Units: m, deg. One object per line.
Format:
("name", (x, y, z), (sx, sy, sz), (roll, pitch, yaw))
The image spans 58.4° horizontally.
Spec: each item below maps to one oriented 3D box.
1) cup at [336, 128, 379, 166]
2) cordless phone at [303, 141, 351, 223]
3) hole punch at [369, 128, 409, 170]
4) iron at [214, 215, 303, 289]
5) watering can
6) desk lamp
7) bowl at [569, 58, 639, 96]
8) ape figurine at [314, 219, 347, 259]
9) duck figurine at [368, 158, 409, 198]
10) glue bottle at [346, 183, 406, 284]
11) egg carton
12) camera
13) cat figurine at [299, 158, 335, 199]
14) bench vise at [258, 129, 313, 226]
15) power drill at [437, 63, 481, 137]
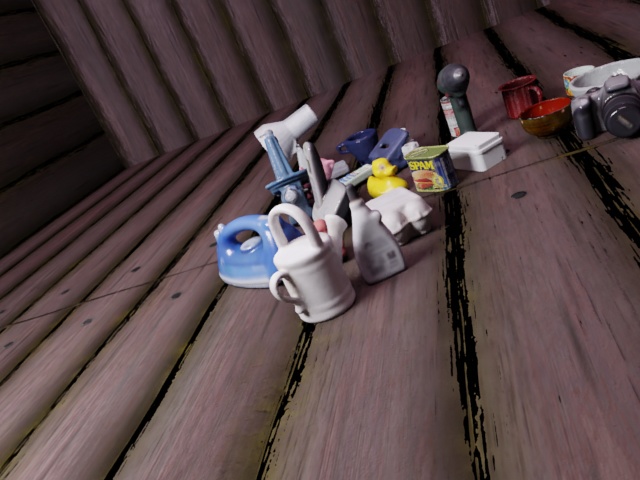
("cup", (0.111, -0.236, 1.540), (0.117, 0.095, 0.091), (-20, 22, 11))
("cordless phone", (0.008, -0.120, 1.249), (0.094, 0.185, 0.147), (-28, 22, -10))
("hole punch", (0.178, -0.224, 1.447), (0.101, 0.091, 0.108), (-30, 22, -15))
("iron", (-0.142, 0.011, 1.155), (0.257, 0.142, 0.119), (-7, 27, 37))
("watering can", (-0.020, 0.023, 0.924), (0.100, 0.194, 0.173), (-12, 24, 28))
("desk lamp", (-0.051, -0.252, 1.584), (0.203, 0.214, 0.118), (-23, 21, 1))
("bowl", (0.631, -0.327, 1.237), (0.167, 0.075, 0.167), (-21, 21, 9))
("ape figurine", (0.010, 0.004, 1.082), (0.077, 0.092, 0.076), (-5, 28, 40))
("duck figurine", (0.144, -0.145, 1.303), (0.078, 0.086, 0.104), (-37, 25, -30))
("glue bottle", (0.080, -0.015, 0.940), (0.078, 0.173, 0.037), (-24, 21, 1))
("egg carton", (0.145, -0.047, 1.090), (0.107, 0.069, 0.150), (-27, 21, -7))
("camera", (0.559, -0.252, 1.098), (0.142, 0.101, 0.137), (-12, 24, 28))
("cat figurine", (-0.008, -0.168, 1.473), (0.067, 0.118, 0.127), (-37, 25, -29))
("bench vise", (-0.072, -0.158, 1.374), (0.121, 0.220, 0.207), (-29, 22, -13))
("power drill", (0.332, -0.315, 1.338), (0.075, 0.209, 0.229), (-21, 21, 8))
